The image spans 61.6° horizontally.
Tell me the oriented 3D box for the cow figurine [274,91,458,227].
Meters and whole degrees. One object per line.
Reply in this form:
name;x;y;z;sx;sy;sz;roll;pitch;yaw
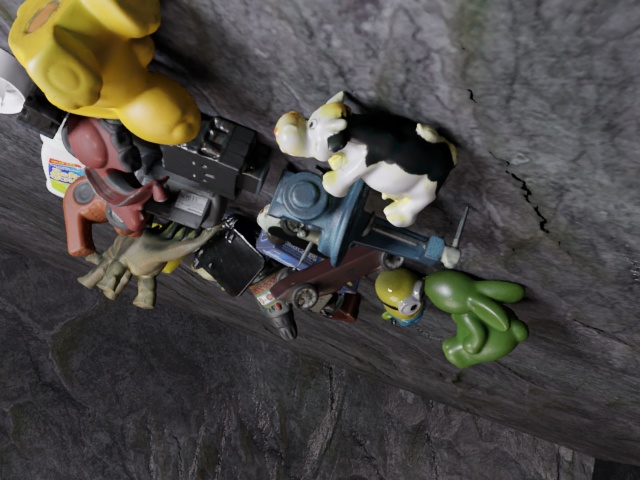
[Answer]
cow figurine;0.045;-0.087;0.505;0.167;0.068;0.098;24;131;-24

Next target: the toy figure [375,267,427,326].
toy figure;0.147;0.107;0.971;0.089;0.082;0.180;12;164;15

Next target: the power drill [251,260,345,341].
power drill;-0.050;0.119;1.118;0.207;0.086;0.231;-7;119;48

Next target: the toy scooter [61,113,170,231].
toy scooter;-0.261;-0.095;0.711;0.135;0.075;0.183;1;119;41

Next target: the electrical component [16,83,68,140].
electrical component;-0.337;-0.169;0.669;0.047;0.075;0.119;29;163;-30

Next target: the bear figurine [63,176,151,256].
bear figurine;-0.340;-0.037;0.904;0.120;0.132;0.195;-25;166;1

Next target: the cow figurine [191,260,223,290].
cow figurine;-0.206;0.065;1.186;0.127;0.085;0.194;-1;168;27

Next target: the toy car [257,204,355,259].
toy car;-0.002;-0.003;0.842;0.201;0.056;0.073;24;155;-20

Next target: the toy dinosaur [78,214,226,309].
toy dinosaur;-0.338;0.022;1.027;0.472;0.198;0.105;2;155;44

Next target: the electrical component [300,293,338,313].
electrical component;-0.015;0.090;0.947;0.102;0.045;0.078;18;133;-6

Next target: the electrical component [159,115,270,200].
electrical component;-0.129;-0.104;0.670;0.134;0.058;0.115;21;164;-4

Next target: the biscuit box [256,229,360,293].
biscuit box;-0.014;0.029;0.934;0.202;0.063;0.059;31;158;-34

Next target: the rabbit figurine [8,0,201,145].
rabbit figurine;-0.193;-0.147;0.504;0.163;0.122;0.173;10;162;41

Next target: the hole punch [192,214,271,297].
hole punch;-0.145;0.021;0.967;0.116;0.092;0.142;44;120;2

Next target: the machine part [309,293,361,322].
machine part;0.006;0.131;1.230;0.179;0.056;0.179;19;162;6

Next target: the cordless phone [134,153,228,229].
cordless phone;-0.220;-0.066;0.876;0.147;0.088;0.184;19;174;-2

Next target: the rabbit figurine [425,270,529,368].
rabbit figurine;0.240;0.116;0.852;0.170;0.121;0.159;44;150;-23

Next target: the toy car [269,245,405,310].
toy car;0.027;0.045;0.764;0.089;0.202;0.053;36;147;62

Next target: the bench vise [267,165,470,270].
bench vise;0.048;-0.017;0.646;0.241;0.129;0.223;20;168;8
